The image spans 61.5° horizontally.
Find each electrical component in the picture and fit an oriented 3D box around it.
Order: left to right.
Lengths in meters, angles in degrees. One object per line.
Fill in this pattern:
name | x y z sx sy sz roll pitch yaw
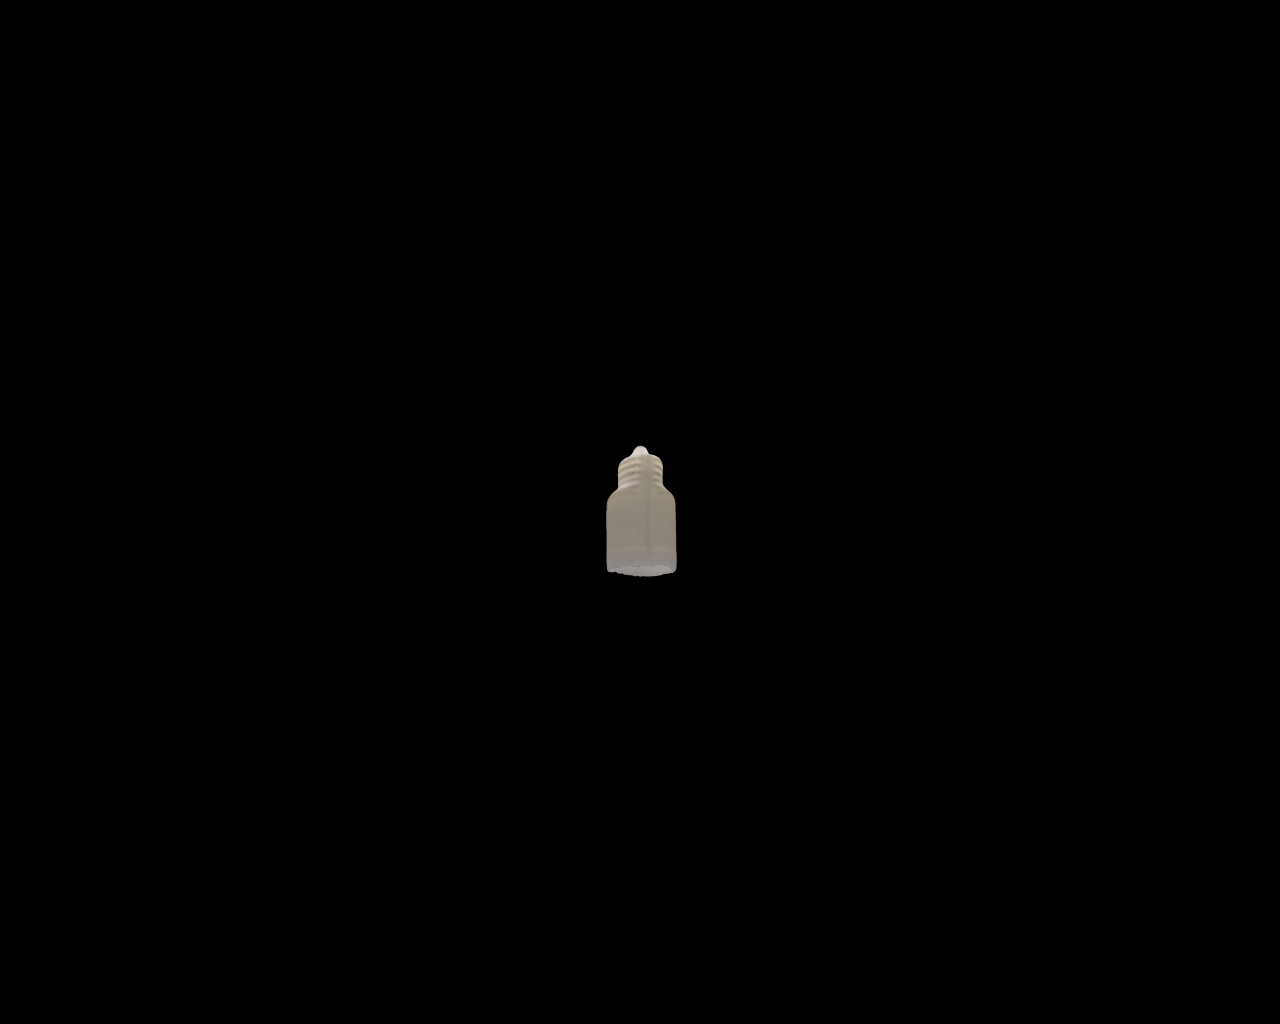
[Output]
electrical component | 0.001 -0.003 0.650 0.043 0.081 0.043 0 -11 0
